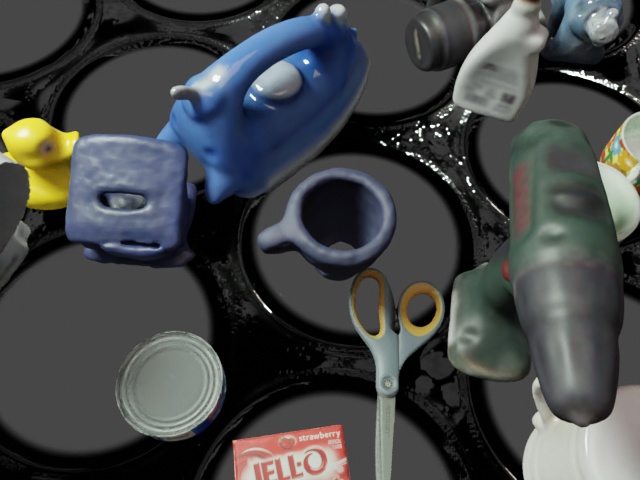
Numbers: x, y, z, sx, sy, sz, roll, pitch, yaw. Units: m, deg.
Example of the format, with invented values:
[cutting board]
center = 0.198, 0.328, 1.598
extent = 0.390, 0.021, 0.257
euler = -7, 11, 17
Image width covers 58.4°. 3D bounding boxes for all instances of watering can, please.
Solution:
[watering can]
center = 0.224, 0.153, 0.382
extent = 0.172, 0.194, 0.101
euler = 23, 65, 9

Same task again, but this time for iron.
[iron]
center = -0.037, -0.157, 0.555
extent = 0.259, 0.141, 0.118
euler = -41, 72, -19

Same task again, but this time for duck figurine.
[duck figurine]
center = -0.266, -0.079, 0.539
extent = 0.104, 0.086, 0.077
euler = -6, 64, -5

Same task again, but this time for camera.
[camera]
center = 0.159, -0.254, 0.633
extent = 0.137, 0.101, 0.143
euler = -23, 67, -13

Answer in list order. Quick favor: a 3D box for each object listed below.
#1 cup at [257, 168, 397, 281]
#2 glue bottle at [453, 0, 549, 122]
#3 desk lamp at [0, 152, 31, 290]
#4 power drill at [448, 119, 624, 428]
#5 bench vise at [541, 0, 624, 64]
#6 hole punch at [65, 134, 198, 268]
[cup]
center = 0.005, 0.002, 0.504
extent = 0.118, 0.095, 0.091
euler = -18, 66, -10
[glue bottle]
center = 0.186, -0.189, 0.561
extent = 0.078, 0.173, 0.037
euler = 22, 65, 9
[desk lamp]
center = -0.313, -0.021, 0.438
extent = 0.203, 0.213, 0.118
euler = 25, 65, 10
[power drill]
center = 0.157, 0.037, 0.429
extent = 0.075, 0.208, 0.229
euler = 9, 64, 3
[bench vise]
center = 0.306, -0.310, 0.599
extent = 0.121, 0.220, 0.207
euler = -11, 65, -7
[hole punch]
center = -0.168, -0.033, 0.517
extent = 0.108, 0.091, 0.101
euler = 4, 64, 0
